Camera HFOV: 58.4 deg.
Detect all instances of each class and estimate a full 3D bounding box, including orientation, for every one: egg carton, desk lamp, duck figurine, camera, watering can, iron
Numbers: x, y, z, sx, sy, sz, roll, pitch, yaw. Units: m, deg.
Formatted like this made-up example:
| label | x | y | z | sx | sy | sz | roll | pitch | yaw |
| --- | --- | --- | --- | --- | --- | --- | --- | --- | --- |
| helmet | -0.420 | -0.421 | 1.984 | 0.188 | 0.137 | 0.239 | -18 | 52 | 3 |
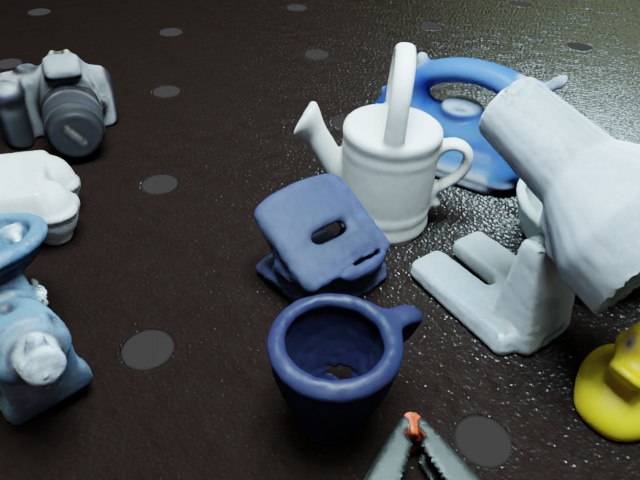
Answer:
| label | x | y | z | sx | sy | sz | roll | pitch | yaw |
| --- | --- | --- | --- | --- | --- | --- | --- | --- | --- |
| egg carton | -0.319 | -0.036 | 0.573 | 0.150 | 0.069 | 0.107 | -10 | 41 | -16 |
| desk lamp | 0.181 | -0.006 | 0.454 | 0.118 | 0.214 | 0.202 | -23 | 46 | -28 |
| duck figurine | 0.249 | 0.095 | 0.438 | 0.105 | 0.086 | 0.077 | -24 | 47 | -29 |
| camera | -0.324 | -0.165 | 0.704 | 0.143 | 0.101 | 0.136 | -13 | 42 | -18 |
| watering can | 0.064 | -0.098 | 0.574 | 0.173 | 0.194 | 0.100 | -7 | 40 | -12 |
| iron | 0.166 | -0.161 | 0.698 | 0.257 | 0.141 | 0.119 | 23 | 43 | 22 |

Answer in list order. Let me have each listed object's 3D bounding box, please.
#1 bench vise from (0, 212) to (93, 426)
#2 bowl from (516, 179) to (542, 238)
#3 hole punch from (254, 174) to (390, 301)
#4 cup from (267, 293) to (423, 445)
| label | x | y | z | sx | sy | sz | roll | pitch | yaw |
| --- | --- | --- | --- | --- | --- | --- | --- | --- | --- |
| bench vise | -0.235 | 0.008 | 0.407 | 0.207 | 0.220 | 0.122 | 20 | 43 | 20 |
| bowl | 0.273 | -0.009 | 0.573 | 0.167 | 0.075 | 0.167 | 2 | 40 | -1 |
| hole punch | 0.005 | 0.002 | 0.530 | 0.109 | 0.091 | 0.100 | -28 | 48 | -32 |
| cup | 0.020 | 0.096 | 0.415 | 0.118 | 0.095 | 0.091 | -20 | 44 | -25 |
